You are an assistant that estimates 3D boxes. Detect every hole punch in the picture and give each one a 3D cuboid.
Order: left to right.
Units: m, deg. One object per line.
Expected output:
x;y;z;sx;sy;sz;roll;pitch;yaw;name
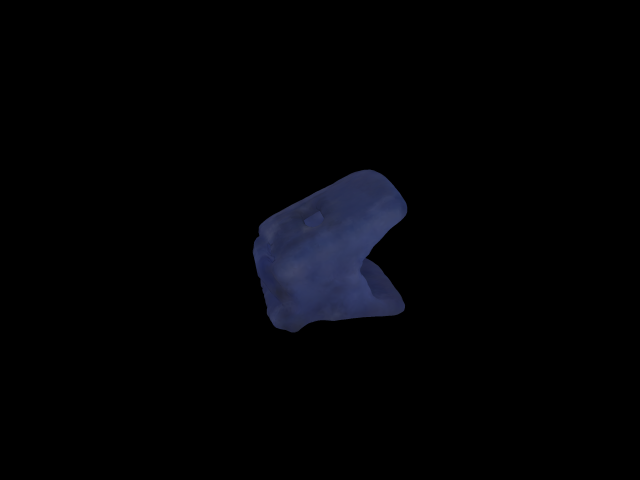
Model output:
0.004;0.001;0.400;0.101;0.091;0.108;-4;19;-11;hole punch
